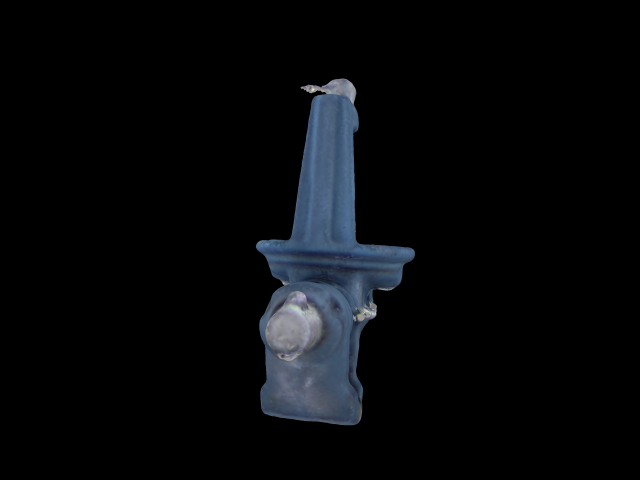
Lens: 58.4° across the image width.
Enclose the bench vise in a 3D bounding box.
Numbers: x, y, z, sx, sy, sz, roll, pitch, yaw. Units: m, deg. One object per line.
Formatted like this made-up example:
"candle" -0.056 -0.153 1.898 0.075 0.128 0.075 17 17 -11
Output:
"bench vise" 0.016 0.001 0.401 0.121 0.220 0.207 -2 16 -6
